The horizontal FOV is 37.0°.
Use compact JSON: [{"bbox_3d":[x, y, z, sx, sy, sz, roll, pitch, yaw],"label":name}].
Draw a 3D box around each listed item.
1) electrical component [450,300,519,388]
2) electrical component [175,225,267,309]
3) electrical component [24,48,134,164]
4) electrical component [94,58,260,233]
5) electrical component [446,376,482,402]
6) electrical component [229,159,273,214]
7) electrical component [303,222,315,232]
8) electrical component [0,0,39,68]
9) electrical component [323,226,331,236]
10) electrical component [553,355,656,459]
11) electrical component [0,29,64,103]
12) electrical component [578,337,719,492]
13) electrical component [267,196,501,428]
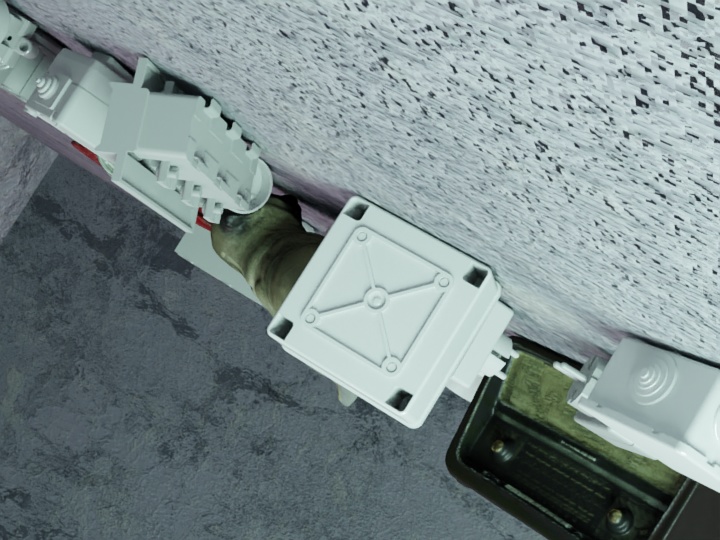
[{"bbox_3d":[0.086,0.054,0.792,0.077,0.065,0.047,34,175,-26],"label":"electrical component"},{"bbox_3d":[-0.109,-0.015,1.163,0.150,0.089,0.061,31,175,9],"label":"electrical component"},{"bbox_3d":[-0.185,-0.116,0.762,0.062,0.061,0.096,26,173,47],"label":"electrical component"},{"bbox_3d":[-0.113,-0.076,0.700,0.063,0.078,0.121,7,169,14],"label":"electrical component"},{"bbox_3d":[0.114,0.093,1.114,0.099,0.064,0.099,33,-166,-9],"label":"electrical component"},{"bbox_3d":[-0.104,-0.072,0.822,0.043,0.043,0.081,34,175,-34],"label":"electrical component"},{"bbox_3d":[-0.070,-0.030,1.057,0.048,0.048,0.062,33,-178,-19],"label":"electrical component"},{"bbox_3d":[-0.270,-0.177,0.774,0.066,0.048,0.055,32,-177,2],"label":"electrical component"},{"bbox_3d":[0.000,0.000,0.930,0.081,0.042,0.064,30,179,26],"label":"electrical component"},{"bbox_3d":[0.161,0.081,0.704,0.076,0.047,0.083,31,175,-1],"label":"electrical component"},{"bbox_3d":[-0.266,-0.164,0.843,0.080,0.051,0.080,31,175,3],"label":"electrical component"},{"bbox_3d":[0.182,0.082,0.577,0.100,0.048,0.100,33,175,-25],"label":"electrical component"},{"bbox_3d":[0.016,0.026,0.685,0.109,0.108,0.056,30,172,19],"label":"electrical component"}]
